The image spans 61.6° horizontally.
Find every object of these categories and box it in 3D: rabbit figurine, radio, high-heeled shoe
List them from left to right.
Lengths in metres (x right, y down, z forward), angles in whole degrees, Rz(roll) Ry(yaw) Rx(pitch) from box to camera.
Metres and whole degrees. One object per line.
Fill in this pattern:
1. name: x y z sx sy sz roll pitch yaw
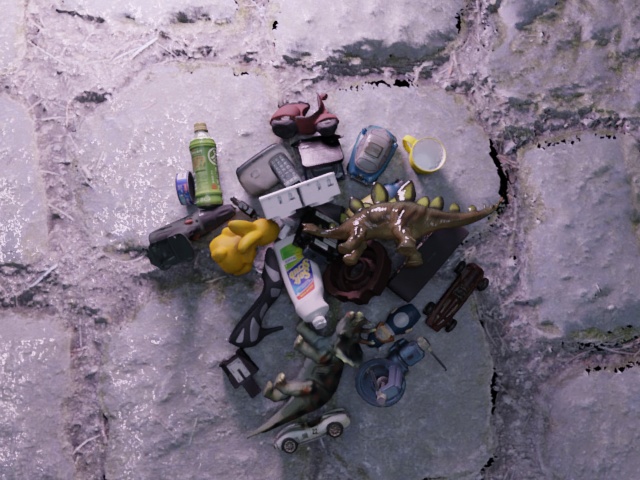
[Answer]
1. rabbit figurine: -0.185 -0.003 1.331 0.173 0.162 0.122 -27 75 2
2. high-heeled shoe: -0.168 0.145 1.345 0.145 0.086 0.248 -7 99 -14
3. radio: 0.262 0.049 1.344 0.073 0.131 0.229 42 86 4

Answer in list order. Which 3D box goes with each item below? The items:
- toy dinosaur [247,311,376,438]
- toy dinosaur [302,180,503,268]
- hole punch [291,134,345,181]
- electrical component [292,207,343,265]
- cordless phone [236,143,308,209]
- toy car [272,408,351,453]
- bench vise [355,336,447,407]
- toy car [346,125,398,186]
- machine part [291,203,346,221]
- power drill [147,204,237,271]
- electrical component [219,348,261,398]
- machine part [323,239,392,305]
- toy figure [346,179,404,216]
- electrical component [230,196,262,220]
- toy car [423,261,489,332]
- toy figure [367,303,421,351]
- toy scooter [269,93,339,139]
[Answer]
1. toy dinosaur: -0.011 0.336 1.326 0.192 0.131 0.404 27 94 -7
2. toy dinosaur: 0.193 -0.042 1.258 0.472 0.105 0.198 1 62 4
3. hole punch: 0.005 -0.208 1.400 0.142 0.092 0.116 -13 54 1
4. electrical component: -0.003 -0.004 1.328 0.115 0.058 0.134 29 41 -12
5. cordless phone: -0.113 -0.140 1.382 0.146 0.088 0.184 -35 87 -3
6. toy car: -0.022 0.470 1.329 0.202 0.073 0.056 -18 88 -2
7. bench vise: 0.174 0.322 1.273 0.224 0.240 0.129 -29 90 13
8. toy car: 0.133 -0.227 1.386 0.109 0.103 0.161 28 83 3
9. machine part: 0.001 -0.079 1.402 0.139 0.039 0.084 14 79 2
10. power drill: -0.324 -0.015 1.313 0.232 0.207 0.085 -20 115 8
11. electrical component: -0.191 0.337 1.353 0.075 0.048 0.119 -41 87 -4
12. machine part: 0.094 0.077 1.334 0.179 0.056 0.179 -19 54 28
13. toy figure: 0.148 -0.088 1.383 0.180 0.082 0.089 -43 79 0
14. electrical component: -0.189 -0.079 1.386 0.094 0.063 0.021 36 85 1
15. toy car: 0.348 0.145 1.376 0.089 0.053 0.202 40 84 0
16. toy figure: 0.182 0.221 1.366 0.154 0.057 0.064 -36 46 -2
17. toy scooter: -0.037 -0.331 1.406 0.184 0.075 0.135 2 61 12
